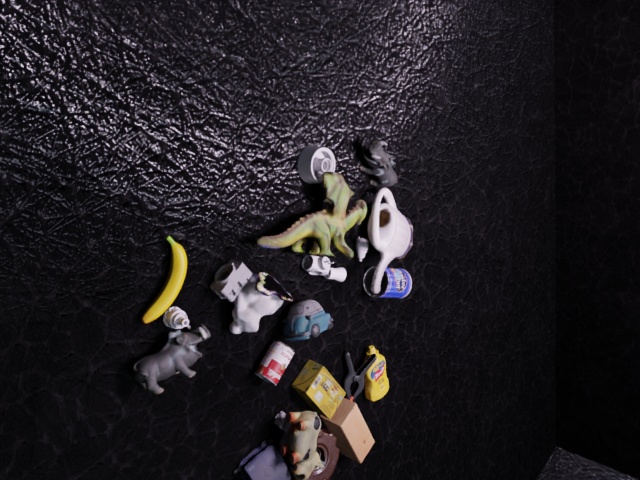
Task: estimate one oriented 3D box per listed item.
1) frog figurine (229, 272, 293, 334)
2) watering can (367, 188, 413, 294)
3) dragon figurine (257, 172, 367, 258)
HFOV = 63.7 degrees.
[{"bbox_3d":[-0.170,0.166,1.318,0.158,0.125,0.137,-47,150,18],"label":"frog figurine"},{"bbox_3d":[0.215,0.009,1.646,0.222,0.103,0.352,26,64,-55],"label":"watering can"},{"bbox_3d":[0.004,-0.072,1.429,0.409,0.122,0.243,11,88,-50],"label":"dragon figurine"}]
